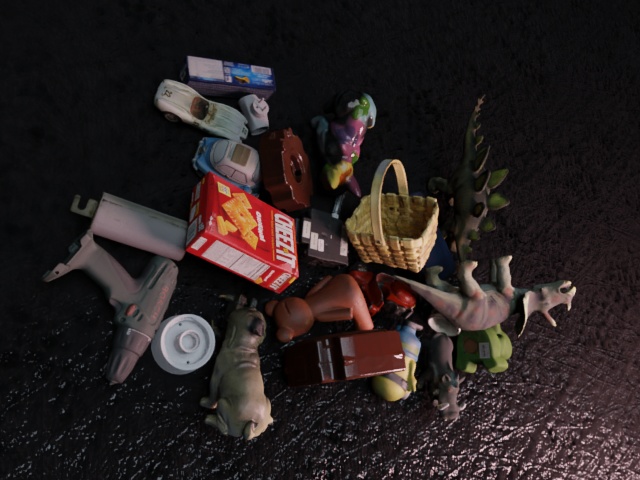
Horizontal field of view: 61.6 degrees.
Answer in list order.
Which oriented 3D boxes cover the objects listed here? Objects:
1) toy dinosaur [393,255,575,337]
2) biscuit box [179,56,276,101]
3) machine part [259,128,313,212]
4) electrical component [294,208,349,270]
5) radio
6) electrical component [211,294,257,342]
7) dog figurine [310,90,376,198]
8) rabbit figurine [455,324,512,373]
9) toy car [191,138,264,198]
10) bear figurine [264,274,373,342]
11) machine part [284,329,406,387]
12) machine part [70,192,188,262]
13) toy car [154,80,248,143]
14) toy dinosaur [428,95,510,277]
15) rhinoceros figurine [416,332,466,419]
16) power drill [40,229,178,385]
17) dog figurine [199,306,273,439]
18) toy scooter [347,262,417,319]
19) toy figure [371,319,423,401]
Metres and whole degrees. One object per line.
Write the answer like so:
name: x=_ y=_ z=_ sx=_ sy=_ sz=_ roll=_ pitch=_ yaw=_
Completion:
toy dinosaur: x=0.361 y=0.140 z=1.216 sx=0.405 sy=0.131 sz=0.192 roll=-8 pitch=81 yaw=-13
biscuit box: x=-0.197 y=-0.345 z=1.161 sx=0.202 sy=0.063 sz=0.059 roll=-2 pitch=75 yaw=-32
machine part: x=-0.067 y=-0.145 z=1.128 sx=0.179 sy=0.056 sz=0.179 roll=-11 pitch=90 yaw=-72
electrical component: x=-0.002 y=-0.004 z=1.174 sx=0.134 sy=0.058 sz=0.115 roll=17 pitch=64 yaw=-26
radio: x=0.229 y=0.003 z=1.303 sx=0.131 sy=0.073 sz=0.229 roll=-25 pitch=90 yaw=-35
electrical component: x=-0.167 y=0.150 z=1.037 sx=0.078 sy=0.045 sz=0.102 roll=40 pitch=57 yaw=-48
dog figurine: x=0.059 y=-0.204 z=1.208 sx=0.108 sy=0.191 sz=0.219 roll=16 pitch=52 yaw=-34
rabbit figurine: x=0.408 y=0.251 z=1.328 sx=0.170 sy=0.121 sz=0.159 roll=14 pitch=60 yaw=-47
toy car: x=-0.170 y=-0.156 z=1.092 sx=0.161 sy=0.103 sz=0.109 roll=27 pitch=65 yaw=-23
bear figurine: x=-0.004 y=0.153 z=1.103 sx=0.196 sy=0.120 sz=0.131 roll=-28 pitch=135 yaw=-10
machine part: x=0.047 y=0.228 z=1.043 sx=0.201 sy=0.201 sz=0.087 roll=2 pitch=72 yaw=-30
machine part: x=-0.324 y=-0.022 z=0.975 sx=0.243 sy=0.079 sz=0.079 roll=20 pitch=66 yaw=-25
toy car: x=-0.241 y=-0.260 z=1.111 sx=0.201 sy=0.056 sz=0.073 roll=22 pitch=65 yaw=-23
toy dinosaur: x=0.379 y=-0.133 z=1.360 sx=0.105 sy=0.199 sz=0.471 roll=10 pitch=72 yaw=-32
rhinoceros figurine: x=0.278 y=0.306 z=1.214 sx=0.073 sy=0.112 sz=0.190 roll=15 pitch=60 yaw=-29
power drill: x=-0.357 y=0.097 z=0.907 sx=0.207 sy=0.086 sz=0.232 roll=39 pitch=56 yaw=-19
dog figurine: x=-0.129 y=0.224 z=0.934 sx=0.121 sy=0.173 sz=0.190 roll=7 pitch=99 yaw=-39
toy scooter: x=0.143 y=0.126 z=1.189 sx=0.184 sy=0.075 sz=0.135 roll=25 pitch=30 yaw=-18
toy figure: x=0.169 y=0.262 z=1.181 sx=0.089 sy=0.082 sz=0.180 roll=18 pitch=73 yaw=-5
